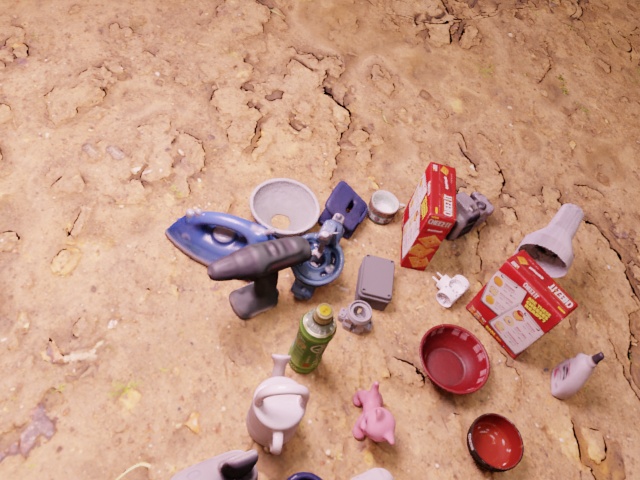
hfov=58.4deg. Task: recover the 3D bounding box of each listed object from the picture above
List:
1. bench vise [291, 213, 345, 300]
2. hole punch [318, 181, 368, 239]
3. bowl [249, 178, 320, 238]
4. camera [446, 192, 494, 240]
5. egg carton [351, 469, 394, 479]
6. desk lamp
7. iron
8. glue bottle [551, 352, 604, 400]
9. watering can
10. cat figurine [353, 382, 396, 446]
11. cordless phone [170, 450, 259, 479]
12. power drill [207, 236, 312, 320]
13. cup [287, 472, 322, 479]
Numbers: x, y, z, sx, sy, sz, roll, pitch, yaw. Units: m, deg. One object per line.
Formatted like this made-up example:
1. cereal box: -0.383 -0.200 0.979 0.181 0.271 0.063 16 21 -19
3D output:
1. bench vise: 0.000 0.002 1.253 0.121 0.219 0.207 11 54 -7
2. hole punch: 0.063 -0.076 1.405 0.101 0.091 0.109 28 54 6
3. bowl: -0.087 -0.063 1.366 0.167 0.074 0.167 7 54 -10
4. camera: 0.361 -0.093 1.490 0.143 0.101 0.136 -25 65 -28
5. egg carton: 0.081 0.482 1.033 0.151 0.069 0.107 -20 63 -26
6. desk lamp: 0.549 0.017 1.394 0.118 0.213 0.203 35 54 11
7. iron: -0.216 -0.015 1.256 0.258 0.141 0.118 17 53 -3
8. glue bottle: 0.559 0.281 1.237 0.037 0.173 0.078 18 53 -2
9. watering can: -0.077 0.294 1.044 0.101 0.194 0.172 -13 60 -22
10. cat figurine: 0.109 0.339 1.110 0.067 0.117 0.128 7 54 -10
11. cordless phone: -0.173 0.393 0.955 0.148 0.185 0.094 -18 62 -25
12. power drill: -0.129 0.076 1.174 0.230 0.208 0.075 -23 64 -27
13. cup: -0.029 0.474 0.994 0.092 0.095 0.117 -7 58 -19
